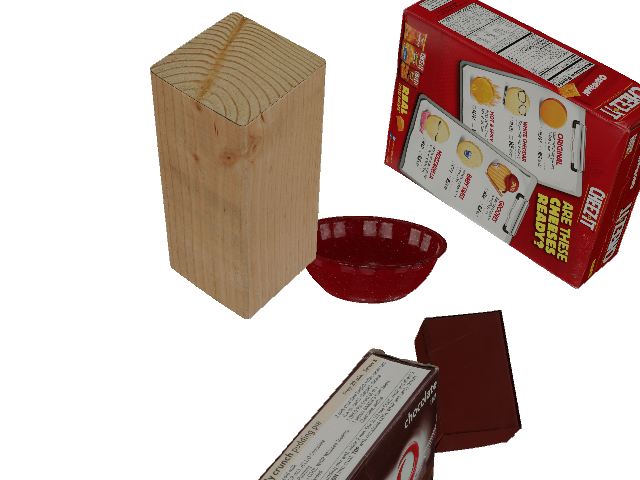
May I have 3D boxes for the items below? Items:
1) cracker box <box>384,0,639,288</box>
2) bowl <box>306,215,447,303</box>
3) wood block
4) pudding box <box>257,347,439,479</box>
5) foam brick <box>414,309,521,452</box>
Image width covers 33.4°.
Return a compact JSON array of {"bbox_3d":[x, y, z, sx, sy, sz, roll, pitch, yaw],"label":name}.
[{"bbox_3d":[0.158,-0.087,0.870,0.214,0.164,0.072,35,52,28],"label":"cracker box"},{"bbox_3d":[0.049,0.023,1.106,0.162,0.055,0.162,2,18,-1],"label":"bowl"},{"bbox_3d":[-0.060,-0.051,0.803,0.090,0.206,0.090,33,55,24],"label":"wood block"},{"bbox_3d":[0.012,0.114,0.456,0.039,0.090,0.113,15,35,23],"label":"pudding box"},{"bbox_3d":[0.093,0.090,0.681,0.051,0.078,0.053,-5,-21,-4],"label":"foam brick"}]
